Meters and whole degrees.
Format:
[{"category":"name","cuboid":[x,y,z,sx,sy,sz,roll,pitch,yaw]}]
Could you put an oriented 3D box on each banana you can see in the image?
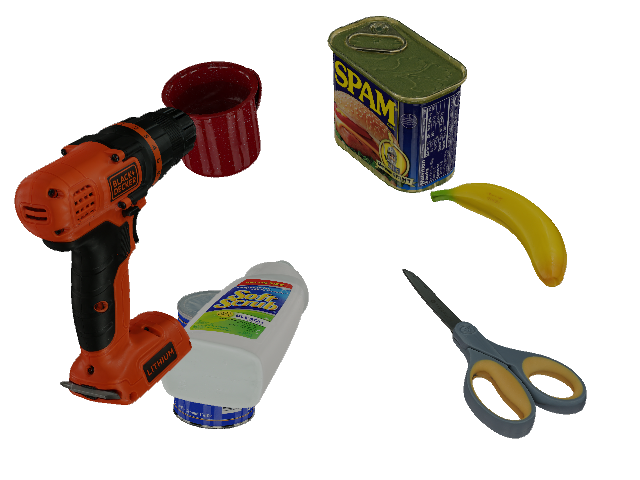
[{"category":"banana","cuboid":[0.194,-0.014,1.072,0.069,0.037,0.198,-34,39,-13]}]

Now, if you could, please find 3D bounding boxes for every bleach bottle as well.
[{"category":"bleach bottle","cuboid":[-0.074,0.079,1.082,0.102,0.068,0.250,9,22,8]}]

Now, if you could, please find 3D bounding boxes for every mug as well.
[{"category":"mug","cuboid":[-0.097,-0.124,1.055,0.093,0.081,0.117,20,49,25]}]

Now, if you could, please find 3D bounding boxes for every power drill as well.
[{"category":"power drill","cuboid":[-0.140,0.008,0.774,0.057,0.188,0.184,7,26,26]}]

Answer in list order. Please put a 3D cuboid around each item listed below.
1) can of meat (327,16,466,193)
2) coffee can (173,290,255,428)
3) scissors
[{"category":"can of meat","cuboid":[0.050,-0.092,0.732,0.057,0.084,0.102,-26,47,-24]},{"category":"coffee can","cuboid":[-0.126,0.144,1.302,0.103,0.140,0.103,4,18,-2]},{"category":"scissors","cuboid":[0.130,0.076,0.801,0.096,0.016,0.202,-1,32,-10]}]
